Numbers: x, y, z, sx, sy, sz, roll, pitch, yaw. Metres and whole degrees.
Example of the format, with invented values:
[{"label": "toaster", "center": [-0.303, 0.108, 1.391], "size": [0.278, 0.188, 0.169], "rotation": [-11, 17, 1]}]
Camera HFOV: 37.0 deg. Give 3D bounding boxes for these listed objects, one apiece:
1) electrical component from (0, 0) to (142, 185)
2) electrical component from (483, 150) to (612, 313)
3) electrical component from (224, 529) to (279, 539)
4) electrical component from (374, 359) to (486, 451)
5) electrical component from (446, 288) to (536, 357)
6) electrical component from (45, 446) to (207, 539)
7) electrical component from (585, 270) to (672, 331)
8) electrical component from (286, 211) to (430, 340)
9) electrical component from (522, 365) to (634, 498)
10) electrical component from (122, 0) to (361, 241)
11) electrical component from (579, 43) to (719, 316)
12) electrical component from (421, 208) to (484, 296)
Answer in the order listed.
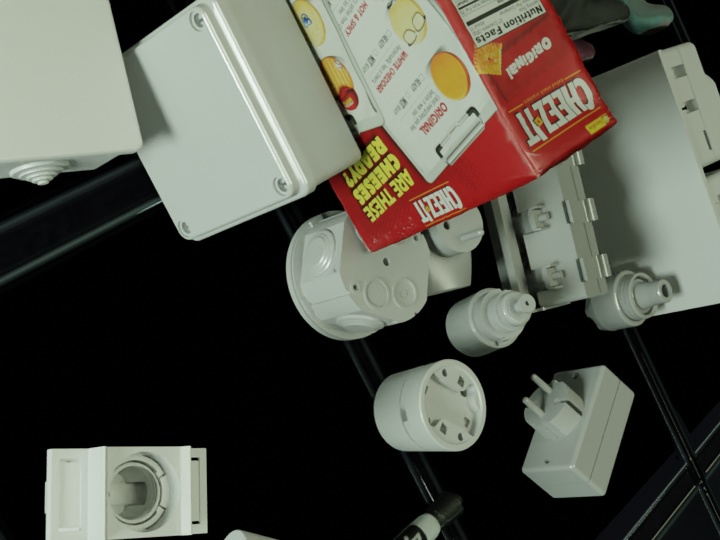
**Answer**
[{"label": "electrical component", "center": [-0.167, -0.092, 0.536], "size": [0.100, 0.048, 0.099], "rotation": [-11, 86, -41]}, {"label": "electrical component", "center": [0.127, -0.034, 0.748], "size": [0.079, 0.063, 0.121], "rotation": [-7, 84, -56]}, {"label": "electrical component", "center": [-0.045, 0.163, 0.578], "size": [0.065, 0.044, 0.044], "rotation": [23, 65, -28]}, {"label": "electrical component", "center": [0.042, 0.085, 0.664], "size": [0.055, 0.047, 0.055], "rotation": [11, 72, -37]}, {"label": "electrical component", "center": [0.088, 0.031, 0.700], "size": [0.040, 0.078, 0.040], "rotation": [8, 71, -23]}, {"label": "electrical component", "center": [-0.116, 0.108, 0.517], "size": [0.081, 0.064, 0.042], "rotation": [8, 73, -38]}, {"label": "electrical component", "center": [0.202, 0.021, 0.803], "size": [0.043, 0.062, 0.043], "rotation": [11, 72, -38]}, {"label": "electrical component", "center": [0.000, 0.000, 0.648], "size": [0.080, 0.051, 0.080], "rotation": [11, 72, -37]}, {"label": "electrical component", "center": [0.139, 0.101, 0.740], "size": [0.076, 0.047, 0.083], "rotation": [41, 57, -24]}, {"label": "electrical component", "center": [-0.071, -0.083, 0.574], "size": [0.056, 0.109, 0.108], "rotation": [-34, 101, -42]}, {"label": "electrical component", "center": [0.229, -0.065, 0.818], "size": [0.060, 0.105, 0.186], "rotation": [-23, 94, -41]}, {"label": "electrical component", "center": [0.051, -0.025, 0.679], "size": [0.044, 0.079, 0.077], "rotation": [-11, 86, -33]}]
